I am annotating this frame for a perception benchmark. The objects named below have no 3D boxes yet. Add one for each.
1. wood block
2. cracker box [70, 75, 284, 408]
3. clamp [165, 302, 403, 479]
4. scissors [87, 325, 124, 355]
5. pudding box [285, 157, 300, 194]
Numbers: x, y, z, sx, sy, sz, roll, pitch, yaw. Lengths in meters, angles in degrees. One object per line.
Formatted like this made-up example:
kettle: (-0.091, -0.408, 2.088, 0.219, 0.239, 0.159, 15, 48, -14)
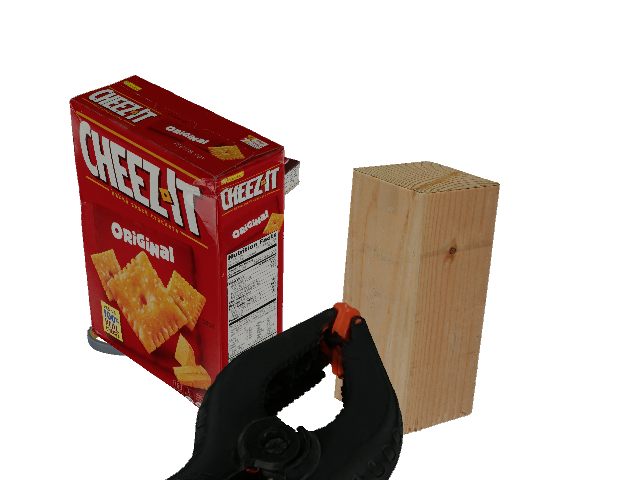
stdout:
wood block: (0.079, 0.046, 0.901, 0.090, 0.206, 0.090, -8, 21, -37)
cracker box: (-0.107, 0.007, 0.796, 0.164, 0.214, 0.072, 28, 41, 34)
clamp: (-0.009, 0.092, 0.386, 0.120, 0.039, 0.171, 25, 49, 17)
scissors: (-0.118, 0.080, 1.011, 0.201, 0.016, 0.096, -1, 33, -9)
pudding box: (-0.090, -0.075, 1.335, 0.090, 0.039, 0.113, 15, 34, 23)
